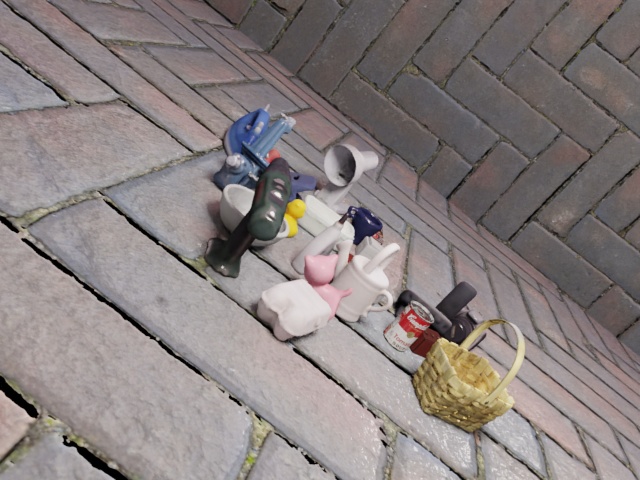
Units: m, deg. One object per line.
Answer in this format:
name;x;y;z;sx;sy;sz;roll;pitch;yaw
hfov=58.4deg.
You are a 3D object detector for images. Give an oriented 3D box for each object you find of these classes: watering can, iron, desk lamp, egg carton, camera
watering can;0.096;0.074;1.249;0.173;0.194;0.101;39;20;-2
iron;-0.190;-0.303;1.624;0.119;0.141;0.258;33;21;-17
desk lamp;0.078;-0.191;1.754;0.117;0.213;0.204;47;21;21
egg carton;-0.046;0.130;1.061;0.107;0.069;0.151;46;21;16
camera;0.380;0.226;1.566;0.143;0.100;0.137;49;22;23

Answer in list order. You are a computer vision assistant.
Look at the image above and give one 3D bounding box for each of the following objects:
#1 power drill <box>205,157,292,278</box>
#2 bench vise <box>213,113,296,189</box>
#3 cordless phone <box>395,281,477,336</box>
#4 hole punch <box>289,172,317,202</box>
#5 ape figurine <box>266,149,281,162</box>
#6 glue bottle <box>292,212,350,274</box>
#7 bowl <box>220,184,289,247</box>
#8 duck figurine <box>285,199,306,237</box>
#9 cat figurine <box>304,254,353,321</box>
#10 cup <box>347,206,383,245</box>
power drill;-0.127;-0.040;1.076;0.076;0.208;0.229;32;21;-20
bench vise;-0.141;-0.202;1.378;0.121;0.219;0.207;37;20;-7
cordless phone;0.291;0.152;1.442;0.147;0.185;0.094;39;20;-1
hole punch;-0.070;-0.153;1.591;0.101;0.091;0.108;35;20;-12
ape figurine;-0.143;-0.209;1.580;0.076;0.092;0.078;36;20;-11
glue bottle;0.012;0.005;1.278;0.037;0.173;0.078;47;21;21
bowl;-0.152;-0.039;1.226;0.168;0.074;0.167;34;20;-14
duck figurine;-0.071;-0.060;1.399;0.077;0.086;0.105;40;20;1
cat figurine;0.009;0.085;1.182;0.128;0.117;0.067;39;20;-2
cup;0.111;-0.040;1.664;0.118;0.095;0.091;32;21;-21
